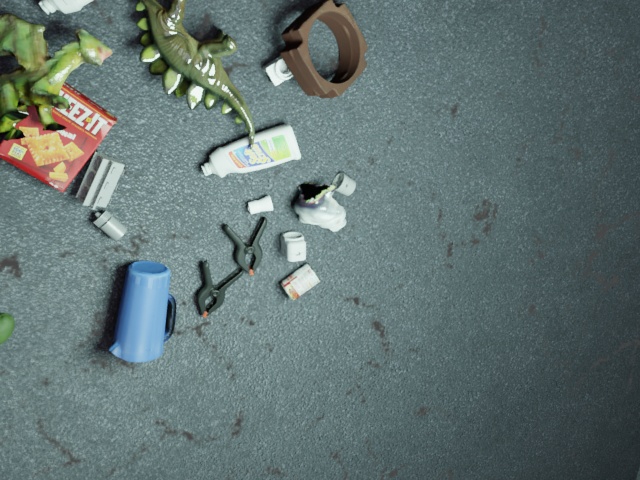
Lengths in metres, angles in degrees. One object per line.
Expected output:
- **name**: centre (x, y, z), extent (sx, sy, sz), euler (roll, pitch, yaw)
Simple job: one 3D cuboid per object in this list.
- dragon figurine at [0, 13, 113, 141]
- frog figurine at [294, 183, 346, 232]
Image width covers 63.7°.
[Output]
- **dragon figurine**: centre (-0.642, -0.345, 1.069), extent (0.411, 0.121, 0.244), euler (-11, 84, -10)
- **frog figurine**: centre (0.004, -0.073, 1.442), extent (0.137, 0.126, 0.156), euler (-9, 127, 19)
